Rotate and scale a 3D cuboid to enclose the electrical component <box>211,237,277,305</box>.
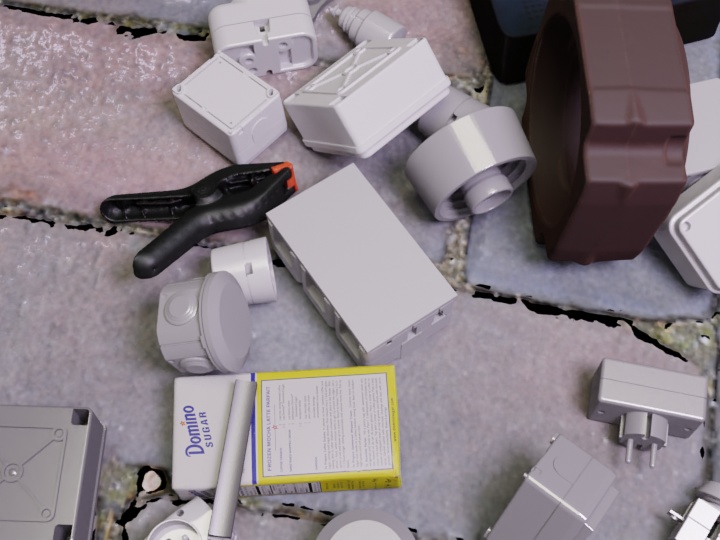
[{"bbox_3d":[-0.097,0.003,0.903,0.047,0.055,0.055,-10,64,-1],"label":"electrical component"}]

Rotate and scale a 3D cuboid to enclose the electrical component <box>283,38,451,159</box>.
[{"bbox_3d":[0.005,-0.153,0.947,0.109,0.056,0.109,-40,26,-17],"label":"electrical component"}]

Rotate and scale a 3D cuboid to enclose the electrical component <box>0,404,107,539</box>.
[{"bbox_3d":[-0.259,0.161,0.824,0.109,0.056,0.108,2,64,1],"label":"electrical component"}]

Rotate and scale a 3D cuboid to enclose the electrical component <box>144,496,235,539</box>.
[{"bbox_3d":[-0.123,0.223,0.800,0.079,0.044,0.077,41,70,18],"label":"electrical component"}]

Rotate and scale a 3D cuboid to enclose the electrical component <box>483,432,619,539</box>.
[{"bbox_3d":[0.141,0.182,0.798,0.061,0.096,0.062,35,40,16],"label":"electrical component"}]

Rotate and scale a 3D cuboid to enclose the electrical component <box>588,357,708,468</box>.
[{"bbox_3d":[0.225,0.119,0.850,0.083,0.047,0.075,11,64,5],"label":"electrical component"}]

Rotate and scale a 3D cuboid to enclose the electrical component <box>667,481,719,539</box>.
[{"bbox_3d":[0.269,0.194,0.815,0.066,0.048,0.055,33,76,15],"label":"electrical component"}]

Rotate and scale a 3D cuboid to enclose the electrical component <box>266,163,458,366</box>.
[{"bbox_3d":[0.000,0.000,0.899,0.089,0.061,0.150,-31,68,-14],"label":"electrical component"}]

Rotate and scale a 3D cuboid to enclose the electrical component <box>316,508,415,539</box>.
[{"bbox_3d":[0.004,0.221,0.798,0.080,0.051,0.080,0,64,0],"label":"electrical component"}]

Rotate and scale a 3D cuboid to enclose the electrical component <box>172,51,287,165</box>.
[{"bbox_3d":[-0.121,-0.146,0.975,0.096,0.061,0.062,37,70,24],"label":"electrical component"}]

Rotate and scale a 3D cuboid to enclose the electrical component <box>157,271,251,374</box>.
[{"bbox_3d":[-0.121,0.043,0.848,0.051,0.080,0.080,-8,63,17],"label":"electrical component"}]

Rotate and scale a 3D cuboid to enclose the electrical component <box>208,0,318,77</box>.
[{"bbox_3d":[-0.092,-0.223,1.012,0.095,0.053,0.059,-11,65,-5],"label":"electrical component"}]

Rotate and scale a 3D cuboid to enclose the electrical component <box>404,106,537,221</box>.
[{"bbox_3d":[0.099,-0.083,0.918,0.108,0.108,0.060,-24,72,-11],"label":"electrical component"}]

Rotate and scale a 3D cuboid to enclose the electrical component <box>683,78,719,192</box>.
[{"bbox_3d":[0.292,-0.115,0.963,0.100,0.048,0.099,-13,65,-7],"label":"electrical component"}]

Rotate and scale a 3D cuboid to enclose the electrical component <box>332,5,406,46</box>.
[{"bbox_3d":[0.008,-0.228,1.022,0.078,0.040,0.040,34,69,15],"label":"electrical component"}]

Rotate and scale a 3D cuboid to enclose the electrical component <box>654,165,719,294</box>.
[{"bbox_3d":[0.312,-0.042,0.898,0.113,0.057,0.078,-37,98,-4],"label":"electrical component"}]

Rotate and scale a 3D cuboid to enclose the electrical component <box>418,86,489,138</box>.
[{"bbox_3d":[0.085,-0.134,0.970,0.047,0.055,0.055,36,69,20],"label":"electrical component"}]
